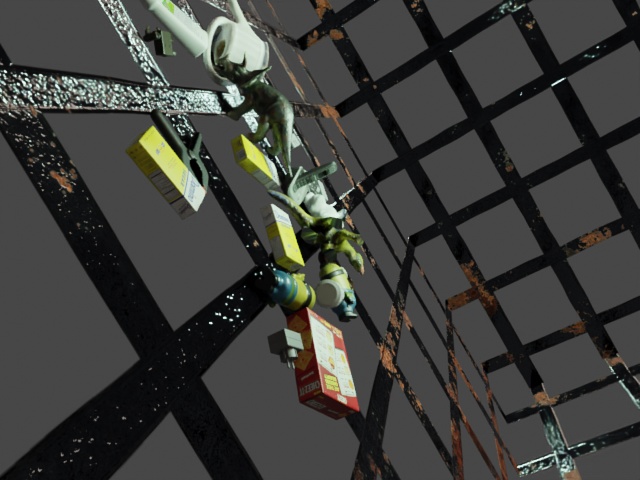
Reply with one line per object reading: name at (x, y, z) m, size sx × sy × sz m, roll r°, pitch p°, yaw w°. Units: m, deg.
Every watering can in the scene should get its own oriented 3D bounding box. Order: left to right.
watering can at (-0.258, -0.645, 1.648) m, size 0.223 × 0.104 × 0.350 m, roll 19°, pitch 78°, yaw -42°

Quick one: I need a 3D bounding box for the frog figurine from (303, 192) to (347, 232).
frog figurine at (0.005, -0.090, 1.794) m, size 0.159 × 0.120 × 0.140 m, roll 22°, pitch 34°, yaw -4°

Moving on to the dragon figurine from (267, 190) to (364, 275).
dragon figurine at (-0.006, -0.028, 1.618) m, size 0.409 × 0.123 × 0.242 m, roll 40°, pitch -6°, yaw -7°
